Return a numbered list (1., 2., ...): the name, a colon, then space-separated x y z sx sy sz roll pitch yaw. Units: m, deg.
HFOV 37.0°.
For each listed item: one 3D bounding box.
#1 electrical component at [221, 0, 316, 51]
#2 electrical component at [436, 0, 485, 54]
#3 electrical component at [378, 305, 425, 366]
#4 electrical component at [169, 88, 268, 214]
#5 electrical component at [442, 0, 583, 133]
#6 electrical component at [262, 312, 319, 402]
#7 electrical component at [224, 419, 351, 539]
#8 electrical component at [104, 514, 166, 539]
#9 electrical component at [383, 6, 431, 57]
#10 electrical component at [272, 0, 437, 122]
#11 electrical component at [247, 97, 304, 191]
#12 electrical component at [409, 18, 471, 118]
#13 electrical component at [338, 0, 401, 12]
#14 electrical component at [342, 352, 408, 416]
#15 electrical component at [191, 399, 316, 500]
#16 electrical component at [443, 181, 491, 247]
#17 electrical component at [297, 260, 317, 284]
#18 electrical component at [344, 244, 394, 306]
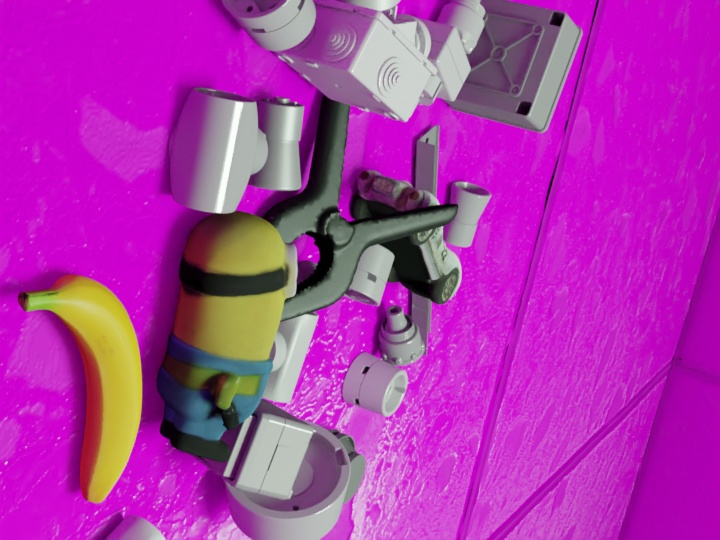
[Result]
1. electrical component: -0.060 -0.180 0.724 0.055 0.055 0.047 -64 157 -11
2. electrical component: 0.096 -0.235 0.999 0.062 0.043 0.043 -66 154 -10
3. electrical component: 0.040 0.064 1.106 0.048 0.048 0.062 -48 140 -37
4. electrical component: -0.091 -0.083 0.744 0.079 0.044 0.077 -13 120 -60
5. electrical component: 0.143 -0.200 1.042 0.056 0.109 0.108 20 90 -60
6. electrical component: -0.075 0.066 0.883 0.079 0.043 0.077 11 98 -64
7. electrical component: -0.064 0.188 0.926 0.108 0.108 0.060 -45 151 -41
8. electrical component: -0.180 0.236 0.801 0.077 0.043 0.079 -47 146 -39
9. electrical component: 0.027 -0.188 0.897 0.055 0.048 0.066 -20 126 -49
10. electrical component: -0.006 -0.155 0.794 0.100 0.100 0.048 32 83 -52
11. electrical component: -0.062 -0.095 0.797 0.044 0.044 0.065 -17 118 -59
12. electrical component: 0.057 -0.173 0.963 0.076 0.047 0.065 -62 153 -15
13. electrical component: 0.028 -0.261 0.837 0.138 0.052 0.073 -46 145 -40
14. electrical component: 0.016 0.117 1.093 0.055 0.047 0.055 -43 143 -43
15. electrical component: -0.093 0.134 0.857 0.061 0.096 0.061 23 87 -37
16. electrical component: 0.112 -0.058 1.161 0.044 0.044 0.065 -21 131 -58
17. electrical component: -0.044 0.008 0.911 0.061 0.035 0.035 -19 125 -61
18. electrical component: 0.000 0.000 0.970 0.047 0.055 0.055 -68 154 -11
